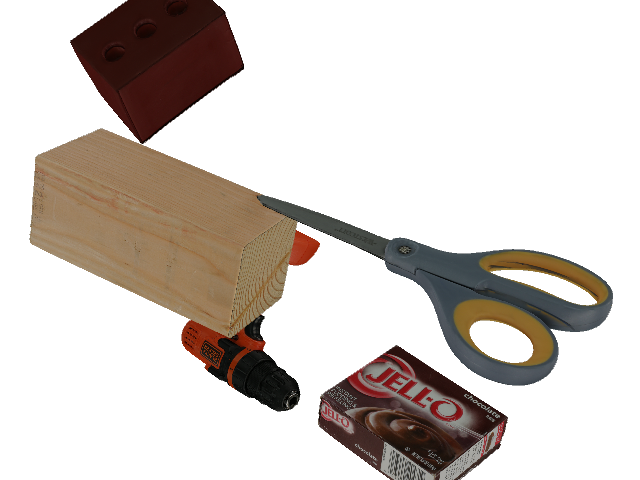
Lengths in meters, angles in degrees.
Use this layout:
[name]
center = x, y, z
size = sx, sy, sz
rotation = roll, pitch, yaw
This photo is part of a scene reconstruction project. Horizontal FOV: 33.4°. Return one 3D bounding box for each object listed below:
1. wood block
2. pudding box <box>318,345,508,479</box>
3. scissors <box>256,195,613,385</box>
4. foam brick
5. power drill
[wood block]
center = -0.134, -0.011, 0.901
size = 0.206, 0.090, 0.090
rotation = 23, 30, 20
[pudding box]
center = 0.068, 0.136, 0.801
size = 0.114, 0.039, 0.089
rotation = 33, 43, 31
[scissors]
center = 0.045, 0.022, 0.547
size = 0.202, 0.016, 0.096
rotation = 11, 42, 16
[foam brick]
center = -0.093, -0.107, 0.614
size = 0.078, 0.053, 0.051
rotation = -39, -27, -10
[power drill]
center = -0.067, 0.075, 1.174
size = 0.185, 0.188, 0.057
rotation = 27, 11, 40
